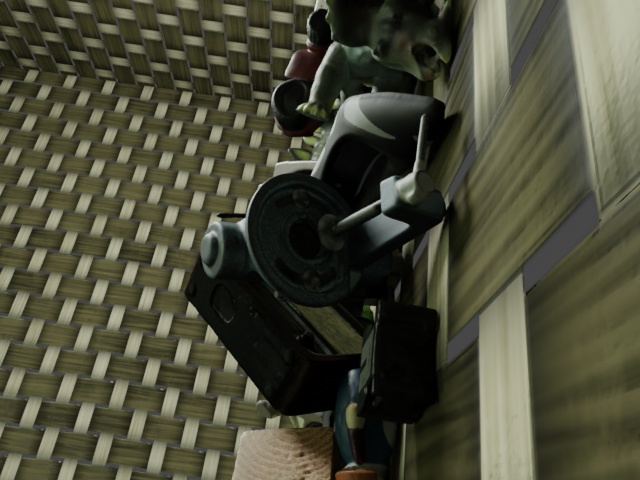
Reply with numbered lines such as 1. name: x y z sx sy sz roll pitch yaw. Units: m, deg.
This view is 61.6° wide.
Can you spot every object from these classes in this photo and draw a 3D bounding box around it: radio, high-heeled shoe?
1. radio: -0.044 0.087 0.596 0.230 0.131 0.073 39 112 40
2. high-heeled shoe: 0.036 -0.052 0.529 0.249 0.086 0.145 175 112 -74

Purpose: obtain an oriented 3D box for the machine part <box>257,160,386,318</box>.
1. machine part: -0.001 -0.002 0.721 0.087 0.201 0.201 12 -94 -46

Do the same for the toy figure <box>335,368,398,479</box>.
1. toy figure: 0.038 0.191 0.466 0.058 0.064 0.154 -31 44 39

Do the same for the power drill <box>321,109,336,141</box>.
1. power drill: 0.016 -0.122 0.944 0.232 0.086 0.207 6 97 61

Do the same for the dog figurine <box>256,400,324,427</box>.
1. dog figurine: 0.022 0.249 0.822 0.190 0.173 0.121 -26 -63 -51

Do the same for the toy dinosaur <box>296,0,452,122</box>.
1. toy dinosaur: 0.072 -0.227 0.656 0.405 0.131 0.192 -66 -2 -73

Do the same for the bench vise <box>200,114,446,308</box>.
1. bench vise: 0.025 0.003 0.472 0.240 0.223 0.129 -31 49 50

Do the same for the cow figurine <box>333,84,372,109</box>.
1. cow figurine: 0.042 -0.249 0.876 0.098 0.167 0.068 -102 6 -78

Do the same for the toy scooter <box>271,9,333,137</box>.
1. toy scooter: -0.006 -0.221 0.772 0.135 0.075 0.183 43 -114 -76

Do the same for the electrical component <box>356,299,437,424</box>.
1. electrical component: 0.056 0.103 0.424 0.119 0.048 0.075 102 177 -63

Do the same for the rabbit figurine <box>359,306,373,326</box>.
1. rabbit figurine: -0.011 0.122 0.802 0.159 0.170 0.121 -84 2 -58

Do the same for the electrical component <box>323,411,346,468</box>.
1. electrical component: 0.033 0.228 0.650 0.114 0.058 0.134 93 -175 -71

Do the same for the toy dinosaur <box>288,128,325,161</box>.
1. toy dinosaur: 0.016 -0.166 1.281 0.105 0.199 0.471 103 174 -54
